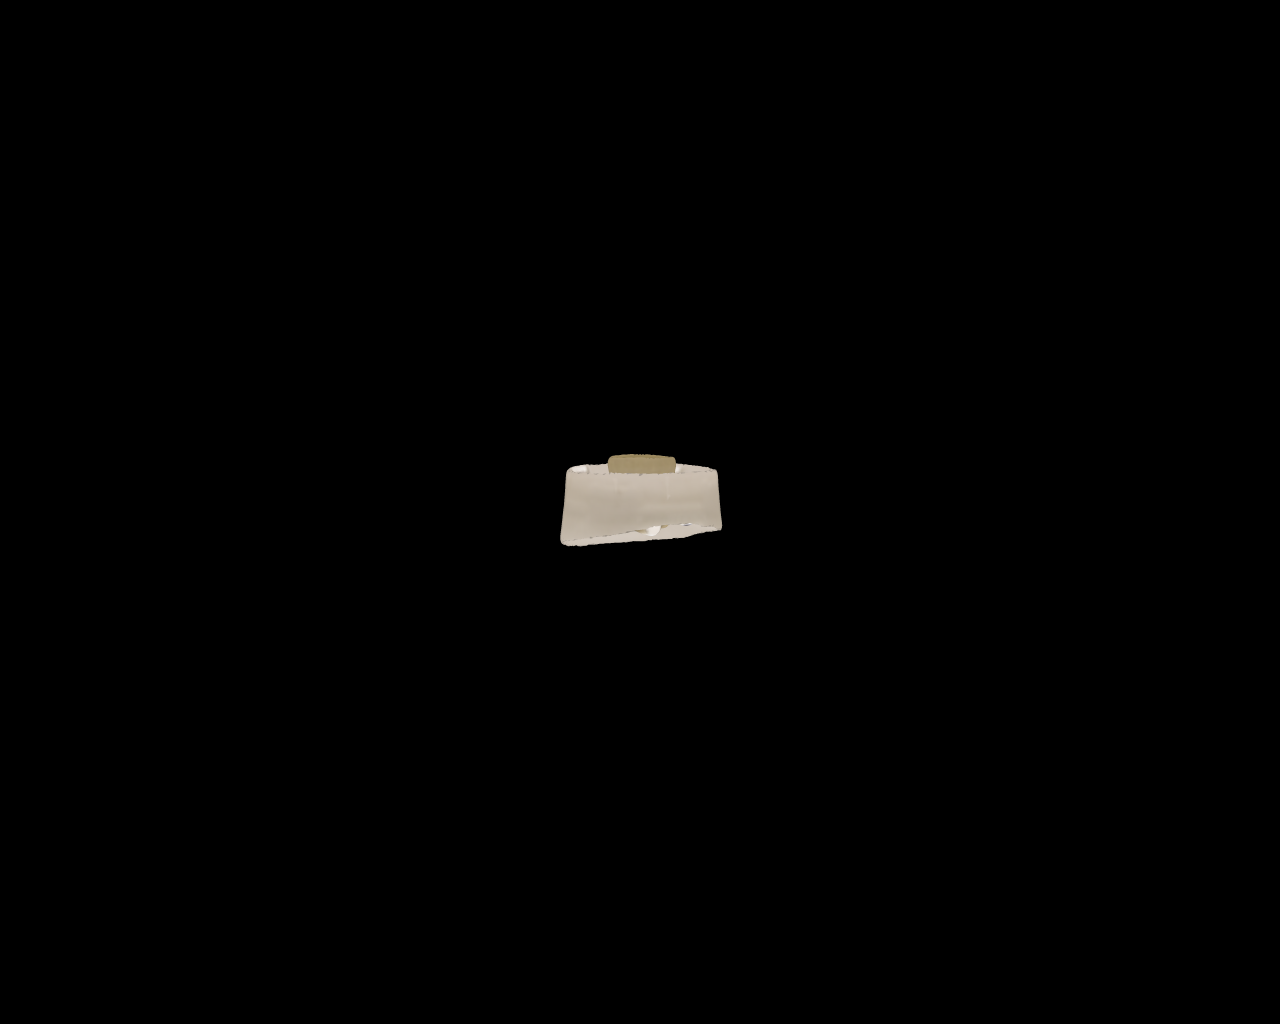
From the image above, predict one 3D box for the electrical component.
[{"bbox_3d":[0.001,-0.003,0.650,0.099,0.064,0.099,0,7,0],"label":"electrical component"}]
